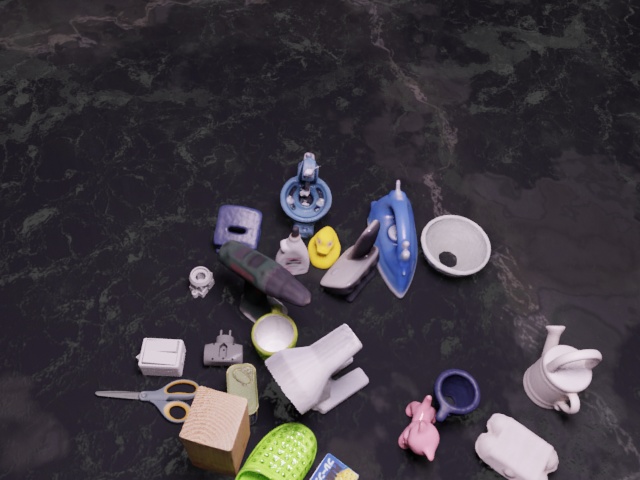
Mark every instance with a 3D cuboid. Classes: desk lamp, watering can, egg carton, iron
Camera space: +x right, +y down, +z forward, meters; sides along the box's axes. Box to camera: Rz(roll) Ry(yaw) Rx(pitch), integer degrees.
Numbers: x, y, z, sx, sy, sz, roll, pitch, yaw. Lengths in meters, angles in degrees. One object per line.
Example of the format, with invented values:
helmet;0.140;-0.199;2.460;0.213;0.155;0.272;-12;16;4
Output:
desk lamp;-0.001;0.251;1.102;0.204;0.213;0.117;-29;63;-22
watering can;0.491;0.258;1.160;0.101;0.194;0.172;-19;60;-17
egg carton;0.382;0.418;1.117;0.150;0.069;0.107;33;59;16
iron;0.185;-0.008;1.338;0.118;0.141;0.258;-1;56;-6

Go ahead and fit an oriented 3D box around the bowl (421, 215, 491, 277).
bowl;0.316;0.026;1.369;0.167;0.075;0.167;3;56;-4

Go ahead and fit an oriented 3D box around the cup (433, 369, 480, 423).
cup;0.259;0.328;1.149;0.091;0.095;0.118;34;60;16

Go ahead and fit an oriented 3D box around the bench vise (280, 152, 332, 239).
bench vise;-0.041;-0.138;1.354;0.121;0.220;0.207;-10;58;-12

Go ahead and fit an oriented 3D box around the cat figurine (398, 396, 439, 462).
cat figurine;0.198;0.363;1.105;0.067;0.118;0.128;16;56;5

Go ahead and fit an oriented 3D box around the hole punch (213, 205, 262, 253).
hole punch;-0.189;-0.019;1.336;0.108;0.091;0.101;8;56;0

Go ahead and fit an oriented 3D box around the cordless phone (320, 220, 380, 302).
cordless phone;0.075;0.039;1.269;0.094;0.185;0.148;30;59;14

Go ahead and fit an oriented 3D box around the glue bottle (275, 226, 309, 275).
glue bottle;-0.059;0.022;1.273;0.078;0.173;0.037;-7;57;-10

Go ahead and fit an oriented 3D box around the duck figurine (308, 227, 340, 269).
duck figurine;0.012;0.005;1.345;0.077;0.086;0.104;12;56;3

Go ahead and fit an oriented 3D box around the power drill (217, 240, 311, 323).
power drill;-0.114;0.103;1.192;0.229;0.208;0.076;35;60;17
